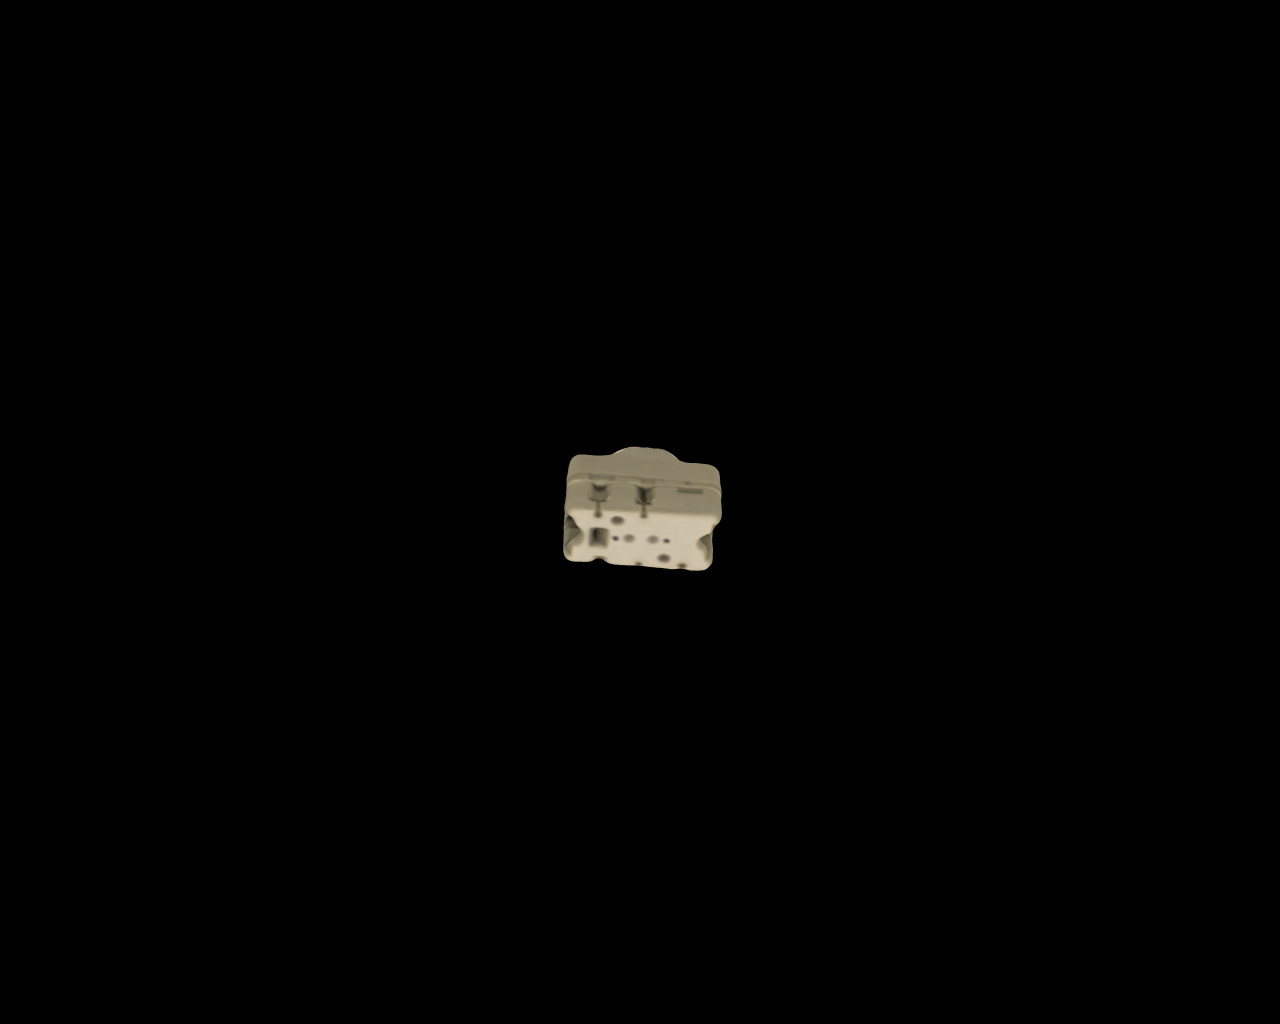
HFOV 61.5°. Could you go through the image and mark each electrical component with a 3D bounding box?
[{"bbox_3d":[0.001,-0.003,0.650,0.089,0.050,0.056,4,44,-4],"label":"electrical component"}]
